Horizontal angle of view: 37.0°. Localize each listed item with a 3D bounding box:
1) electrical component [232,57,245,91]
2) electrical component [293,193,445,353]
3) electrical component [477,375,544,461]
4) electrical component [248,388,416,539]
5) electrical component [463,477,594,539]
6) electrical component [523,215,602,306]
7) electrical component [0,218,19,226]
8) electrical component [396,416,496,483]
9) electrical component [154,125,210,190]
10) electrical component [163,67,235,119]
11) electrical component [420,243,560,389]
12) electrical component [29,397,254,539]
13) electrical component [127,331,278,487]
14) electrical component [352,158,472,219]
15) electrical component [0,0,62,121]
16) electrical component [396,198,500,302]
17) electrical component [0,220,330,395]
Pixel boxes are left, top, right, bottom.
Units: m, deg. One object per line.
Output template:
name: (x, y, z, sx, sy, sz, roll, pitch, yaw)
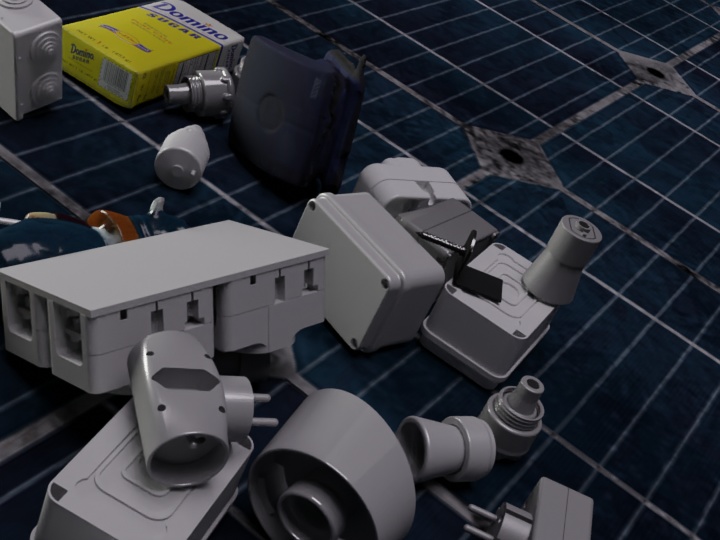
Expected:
electrical component: (-0.102, -0.187, 1.039, 0.043, 0.062, 0.043, 16, 34, -11)
electrical component: (0.000, 0.000, 0.828, 0.057, 0.078, 0.113, -8, 45, -43)
electrical component: (0.110, 0.103, 0.767, 0.043, 0.062, 0.043, 16, 34, -12)
electrical component: (-0.015, 0.126, 0.626, 0.099, 0.099, 0.064, 34, 41, 15)
electrical component: (0.101, 0.171, 0.680, 0.076, 0.047, 0.083, 25, 33, 1)
electrical component: (0.162, -0.010, 0.846, 0.044, 0.065, 0.044, 17, 34, -12)
electrical component: (-0.270, -0.032, 0.735, 0.079, 0.043, 0.077, 9, 36, -21)
electrical component: (0.057, 0.121, 0.725, 0.055, 0.045, 0.045, 4, 38, -28)
electrical component: (-0.147, -0.100, 0.910, 0.040, 0.040, 0.078, 19, 34, -7)
electrical component: (-0.149, -0.163, 0.994, 0.062, 0.048, 0.048, -7, 44, -28)
electrical component: (0.108, 0.036, 0.863, 0.078, 0.057, 0.113, 34, 34, 15)
electrical component: (-0.119, 0.127, 0.596, 0.078, 0.057, 0.113, 28, 34, 7)
electrical component: (-0.084, 0.076, 0.594, 0.079, 0.043, 0.077, 6, 38, -26)
electrical component: (0.043, -0.061, 0.961, 0.095, 0.053, 0.059, 0, 40, -32)
electrical component: (-0.290, -0.187, 0.891, 0.100, 0.099, 0.048, 40, 49, 22)
electrical component: (0.067, -0.019, 0.910, 0.061, 0.061, 0.096, 39, 36, 22)
electrical component: (-0.123, 0.021, 0.700, 0.105, 0.060, 0.186, 17, 23, 41)
